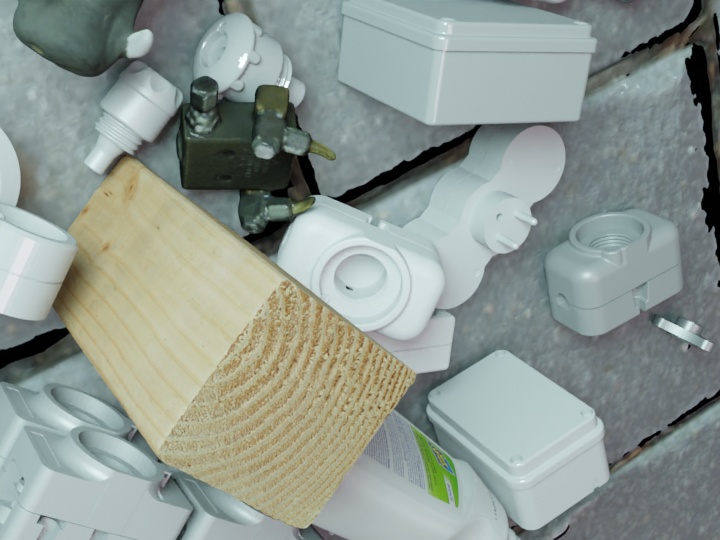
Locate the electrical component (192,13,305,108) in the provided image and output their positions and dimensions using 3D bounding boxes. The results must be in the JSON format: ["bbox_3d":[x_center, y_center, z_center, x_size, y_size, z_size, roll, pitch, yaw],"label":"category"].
[{"bbox_3d":[-0.058,-0.108,0.592,0.062,0.048,0.048,24,96,-44],"label":"electrical component"}]

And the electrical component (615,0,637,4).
[{"bbox_3d":[0.155,-0.198,0.683,0.062,0.048,0.048,4,107,-25],"label":"electrical component"}]

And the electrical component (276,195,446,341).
[{"bbox_3d":[0.000,0.000,0.637,0.095,0.059,0.053,23,106,-8],"label":"electrical component"}]

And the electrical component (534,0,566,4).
[{"bbox_3d":[0.084,-0.191,0.633,0.095,0.059,0.053,1,109,-32],"label":"electrical component"}]

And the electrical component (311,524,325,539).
[{"bbox_3d":[-0.056,0.224,0.717,0.062,0.061,0.096,1,109,-31],"label":"electrical component"}]

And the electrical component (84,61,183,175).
[{"bbox_3d":[-0.124,-0.078,0.570,0.035,0.035,0.061,36,91,-36],"label":"electrical component"}]

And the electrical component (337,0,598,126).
[{"bbox_3d":[0.058,-0.122,0.616,0.109,0.109,0.056,-6,115,-29],"label":"electrical component"}]

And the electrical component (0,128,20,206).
[{"bbox_3d":[-0.210,-0.048,0.519,0.080,0.051,0.080,-12,115,-27],"label":"electrical component"}]

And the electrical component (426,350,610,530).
[{"bbox_3d":[0.107,0.112,0.738,0.078,0.113,0.057,-29,123,-18],"label":"electrical component"}]

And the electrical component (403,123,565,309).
[{"bbox_3d":[0.085,-0.033,0.689,0.052,0.074,0.138,40,87,-36],"label":"electrical component"}]

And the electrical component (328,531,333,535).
[{"bbox_3d":[-0.004,0.139,0.720,0.077,0.044,0.079,11,91,-34],"label":"electrical component"}]

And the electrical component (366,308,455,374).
[{"bbox_3d":[0.011,0.061,0.700,0.083,0.047,0.075,-5,112,-30],"label":"electrical component"}]

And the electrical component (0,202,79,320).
[{"bbox_3d":[-0.203,-0.003,0.476,0.138,0.052,0.073,22,97,-36],"label":"electrical component"}]

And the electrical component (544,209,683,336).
[{"bbox_3d":[0.182,-0.003,0.773,0.095,0.054,0.059,-26,121,-20],"label":"electrical component"}]

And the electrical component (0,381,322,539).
[{"bbox_3d":[-0.119,0.130,0.613,0.186,0.105,0.060,27,94,-36],"label":"electrical component"}]
